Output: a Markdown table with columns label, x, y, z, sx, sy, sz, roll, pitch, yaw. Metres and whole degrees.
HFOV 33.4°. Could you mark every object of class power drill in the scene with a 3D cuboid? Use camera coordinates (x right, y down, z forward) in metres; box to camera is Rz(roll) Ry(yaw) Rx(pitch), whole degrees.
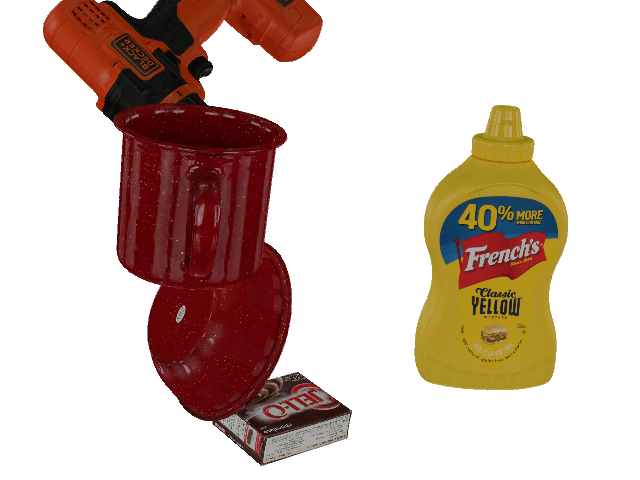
| label | x | y | z | sx | sy | sz | roll | pitch | yaw |
| --- | --- | --- | --- | --- | --- | --- | --- | --- | --- |
| power drill | -0.079 | -0.132 | 0.778 | 0.187 | 0.184 | 0.057 | -44 | -1 | -42 |

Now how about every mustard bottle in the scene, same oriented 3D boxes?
| label | x | y | z | sx | sy | sz | roll | pitch | yaw |
| --- | --- | --- | --- | --- | --- | --- | --- | --- | --- |
| mustard bottle | 0.118 | 0.004 | 0.726 | 0.096 | 0.192 | 0.058 | 2 | 15 | -1 |

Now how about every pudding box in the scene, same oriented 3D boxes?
| label | x | y | z | sx | sy | sz | roll | pitch | yaw |
| --- | --- | --- | --- | --- | --- | --- | --- | --- | --- |
| pudding box | -0.039 | 0.177 | 1.072 | 0.113 | 0.039 | 0.090 | -12 | 27 | -37 |

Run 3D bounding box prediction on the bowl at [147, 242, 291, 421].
| label | x | y | z | sx | sy | sz | roll | pitch | yaw |
| --- | --- | --- | --- | --- | --- | --- | --- | --- | --- |
| bowl | -0.097 | 0.068 | 0.898 | 0.055 | 0.162 | 0.162 | 23 | -15 | -38 |

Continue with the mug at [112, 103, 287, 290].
| label | x | y | z | sx | sy | sz | roll | pitch | yaw |
| --- | --- | --- | --- | --- | --- | --- | --- | --- | --- |
| mug | -0.066 | -0.020 | 0.574 | 0.093 | 0.081 | 0.117 | 2 | 21 | -15 |
